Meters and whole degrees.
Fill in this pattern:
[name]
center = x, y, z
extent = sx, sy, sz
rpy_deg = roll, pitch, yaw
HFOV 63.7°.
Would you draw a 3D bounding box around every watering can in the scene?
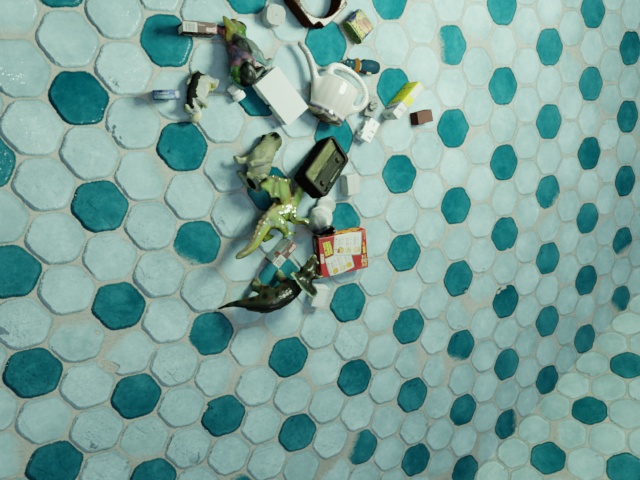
[watering can]
center = 0.023, -0.564, 1.916
extent = 0.345, 0.225, 0.104
rpy_deg = 27, -2, -23

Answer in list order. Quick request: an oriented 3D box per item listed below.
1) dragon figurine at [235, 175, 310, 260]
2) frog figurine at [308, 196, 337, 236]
[dragon figurine]
center = -0.169, -0.117, 1.862
extent = 0.122, 0.239, 0.416
rpy_deg = 8, 31, 42
[frog figurine]
center = 0.006, -0.100, 1.994
extent = 0.122, 0.162, 0.136
rpy_deg = -21, -18, 22
